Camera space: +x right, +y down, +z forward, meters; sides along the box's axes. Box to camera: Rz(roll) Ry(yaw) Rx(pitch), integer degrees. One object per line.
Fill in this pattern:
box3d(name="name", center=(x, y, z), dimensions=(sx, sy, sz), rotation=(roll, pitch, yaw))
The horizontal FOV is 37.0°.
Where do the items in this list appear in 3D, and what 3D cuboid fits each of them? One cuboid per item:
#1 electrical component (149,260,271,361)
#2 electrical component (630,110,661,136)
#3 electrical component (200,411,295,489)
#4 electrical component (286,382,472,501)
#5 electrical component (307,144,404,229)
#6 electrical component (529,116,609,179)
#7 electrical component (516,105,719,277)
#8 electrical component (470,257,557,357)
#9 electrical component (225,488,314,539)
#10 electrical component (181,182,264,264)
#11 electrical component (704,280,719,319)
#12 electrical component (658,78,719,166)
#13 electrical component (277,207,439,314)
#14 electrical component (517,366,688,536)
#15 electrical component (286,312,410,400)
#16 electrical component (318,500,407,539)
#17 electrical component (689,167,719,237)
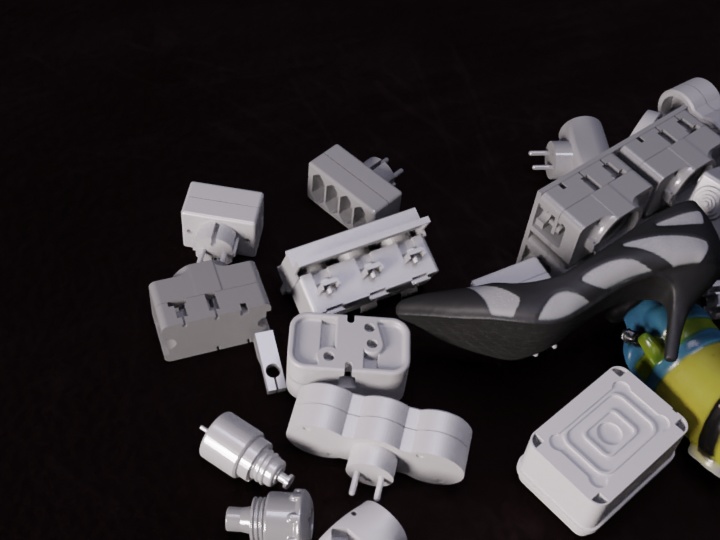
box3d(name="electrical component", center=(-0.125, 0.030, 0.887), dimensions=(0.089, 0.050, 0.055), rotation=(-13, 54, -15))
box3d(name="electrical component", center=(0.295, -0.125, 1.055), dimensions=(0.055, 0.048, 0.066), rotation=(34, 56, 11))
box3d(name="electrical component", center=(-0.084, 0.139, 0.811), dimensions=(0.078, 0.040, 0.040), rotation=(30, 55, 17))
box3d(name="electrical component", center=(0.011, 0.139, 0.813), dimensions=(0.138, 0.052, 0.073), rotation=(13, 56, 5))
box3d(name="electrical component", center=(0.007, -0.079, 0.988), dimensions=(0.083, 0.047, 0.076), rotation=(39, 58, 23))
box3d(name="electrical component", center=(0.202, -0.105, 1.029), dimensions=(0.079, 0.044, 0.077), rotation=(-1, 52, -7))
box3d(name="electrical component", center=(0.234, -0.055, 0.955), dimensions=(0.186, 0.105, 0.060), rotation=(-30, 60, -26))
box3d(name="electrical component", center=(0.137, 0.040, 0.908), dimensions=(0.066, 0.047, 0.076), rotation=(-20, 58, -19))
box3d(name="electrical component", center=(-0.065, 0.181, 0.778), dimensions=(0.062, 0.048, 0.048), rotation=(2, 51, 4))
box3d(name="electrical component", center=(-0.123, -0.030, 0.937), dimensions=(0.066, 0.047, 0.076), rotation=(9, 52, 1))
box3d(name="electrical component", center=(0.329, 0.025, 0.943), dimensions=(0.046, 0.040, 0.040), rotation=(-4, 52, -3))
box3d(name="electrical component", center=(0.370, -0.140, 1.069), dimensions=(0.074, 0.052, 0.138), rotation=(-26, 58, -23))
box3d(name="electrical component", center=(0.000, 0.000, 0.913), dimensions=(0.121, 0.078, 0.063), rotation=(-19, 78, -20))
box3d(name="electrical component", center=(0.185, 0.139, 0.827), dimensions=(0.113, 0.057, 0.078), rotation=(-33, 62, -27))
box3d(name="electrical component", center=(-0.010, 0.074, 0.858), dimensions=(0.095, 0.059, 0.053), rotation=(4, 52, -2))
box3d(name="electrical component", center=(0.006, 0.215, 0.757), dimensions=(0.079, 0.043, 0.077), rotation=(38, 58, 22))
box3d(name="electrical component", center=(0.323, -0.047, 0.955), dimensions=(0.048, 0.099, 0.100), rotation=(39, 36, 28))
